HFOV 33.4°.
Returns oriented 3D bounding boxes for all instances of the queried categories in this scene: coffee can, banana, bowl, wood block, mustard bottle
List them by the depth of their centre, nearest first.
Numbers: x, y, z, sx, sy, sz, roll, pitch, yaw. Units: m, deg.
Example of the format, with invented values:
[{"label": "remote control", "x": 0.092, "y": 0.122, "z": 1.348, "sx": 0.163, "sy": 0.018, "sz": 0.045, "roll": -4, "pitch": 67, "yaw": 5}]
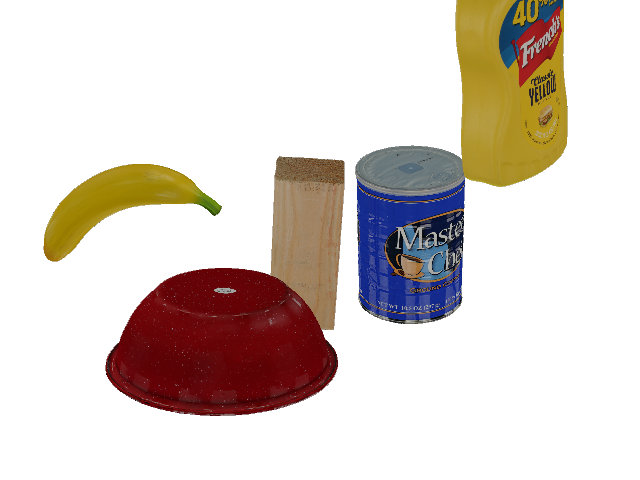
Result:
[{"label": "bowl", "x": -0.067, "y": 0.060, "z": 0.735, "sx": 0.162, "sy": 0.055, "sz": 0.162, "roll": 1, "pitch": 18, "yaw": -1}, {"label": "mustard bottle", "x": 0.133, "y": -0.140, "z": 0.739, "sx": 0.058, "sy": 0.191, "sz": 0.096, "roll": 20, "pitch": 39, "yaw": 41}, {"label": "banana", "x": -0.186, "y": -0.029, "z": 0.957, "sx": 0.198, "sy": 0.069, "sz": 0.037, "roll": -14, "pitch": 17, "yaw": 28}, {"label": "coffee can", "x": 0.086, "y": -0.007, "z": 1.015, "sx": 0.103, "sy": 0.140, "sz": 0.103, "roll": -2, "pitch": 27, "yaw": 1}, {"label": "wood block", "x": -0.019, "y": 0.003, "z": 1.399, "sx": 0.090, "sy": 0.206, "sz": 0.091, "roll": 3, "pitch": 24, "yaw": -1}]
